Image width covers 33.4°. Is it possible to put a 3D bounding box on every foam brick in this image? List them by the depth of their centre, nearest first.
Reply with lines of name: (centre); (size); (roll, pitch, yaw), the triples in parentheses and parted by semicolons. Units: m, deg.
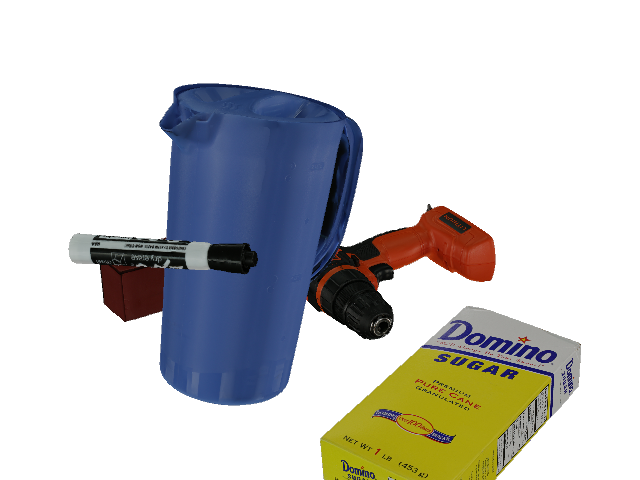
foam brick: (-0.163, 0.035, 1.010); (0.078, 0.051, 0.053); (-16, 25, -30)

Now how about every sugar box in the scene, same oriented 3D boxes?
sugar box: (0.090, 0.111, 0.701); (0.093, 0.048, 0.175); (19, 41, 34)

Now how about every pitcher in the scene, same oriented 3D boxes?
pitcher: (-0.054, 0.001, 0.854); (0.149, 0.243, 0.145); (10, 18, 2)

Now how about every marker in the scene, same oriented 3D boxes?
marker: (-0.096, 0.008, 0.654); (0.121, 0.020, 0.020); (3, 1, 17)

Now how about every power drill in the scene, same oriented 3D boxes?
power drill: (0.074, 0.027, 1.045); (0.187, 0.057, 0.185); (-13, 29, -23)
